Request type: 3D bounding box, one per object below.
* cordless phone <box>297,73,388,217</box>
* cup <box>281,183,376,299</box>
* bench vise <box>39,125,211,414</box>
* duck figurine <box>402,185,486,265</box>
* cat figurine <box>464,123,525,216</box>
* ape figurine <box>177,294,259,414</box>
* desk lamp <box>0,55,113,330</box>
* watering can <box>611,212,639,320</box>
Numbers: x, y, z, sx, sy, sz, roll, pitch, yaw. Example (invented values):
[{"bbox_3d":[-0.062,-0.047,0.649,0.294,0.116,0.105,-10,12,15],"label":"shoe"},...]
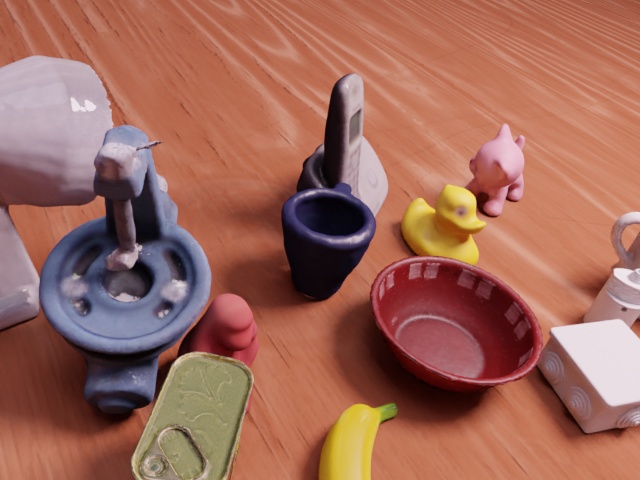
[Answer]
[{"bbox_3d":[0.038,-0.107,0.652,0.094,0.185,0.148,20,38,10],"label":"cordless phone"},{"bbox_3d":[0.005,0.002,0.579,0.091,0.095,0.118,16,38,5],"label":"cup"},{"bbox_3d":[-0.155,-0.007,0.442,0.122,0.220,0.207,-8,42,-24],"label":"bench vise"},{"bbox_3d":[0.146,-0.024,0.660,0.078,0.086,0.104,-21,48,-35],"label":"duck figurine"},{"bbox_3d":[0.238,-0.099,0.754,0.067,0.118,0.128,32,42,24],"label":"cat figurine"},{"bbox_3d":[-0.075,0.083,0.456,0.076,0.092,0.078,28,40,20],"label":"ape figurine"},{"bbox_3d":[-0.270,-0.032,0.447,0.204,0.213,0.117,-25,51,-38],"label":"desk lamp"},{"bbox_3d":[0.413,-0.003,0.619,0.173,0.194,0.100,0,39,-15],"label":"watering can"}]
